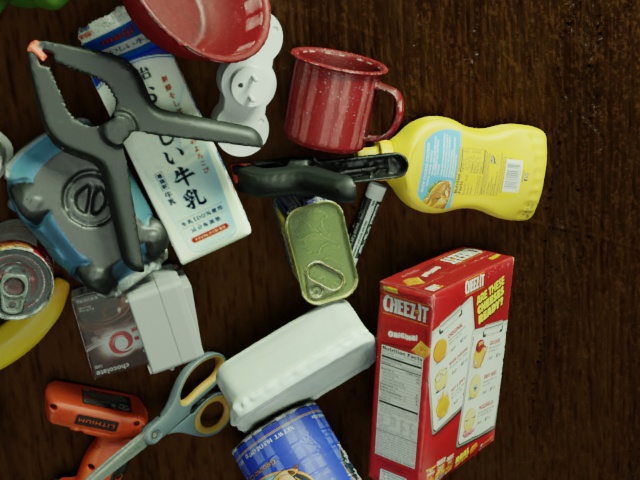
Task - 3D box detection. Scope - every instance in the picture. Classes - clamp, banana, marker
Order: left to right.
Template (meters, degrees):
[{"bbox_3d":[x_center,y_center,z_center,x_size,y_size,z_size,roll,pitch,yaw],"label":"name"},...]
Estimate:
[{"bbox_3d":[-0.328,0.099,1.032,0.197,0.037,0.069,-20,112,-6],"label":"banana"},{"bbox_3d":[-0.163,-0.099,0.922,0.164,0.036,0.210,-40,103,-7],"label":"clamp"},{"bbox_3d":[-0.004,-0.062,1.016,0.120,0.172,0.039,-15,108,-50],"label":"clamp"},{"bbox_3d":[0.038,-0.001,1.094,0.020,0.020,0.121,17,103,-17],"label":"marker"}]

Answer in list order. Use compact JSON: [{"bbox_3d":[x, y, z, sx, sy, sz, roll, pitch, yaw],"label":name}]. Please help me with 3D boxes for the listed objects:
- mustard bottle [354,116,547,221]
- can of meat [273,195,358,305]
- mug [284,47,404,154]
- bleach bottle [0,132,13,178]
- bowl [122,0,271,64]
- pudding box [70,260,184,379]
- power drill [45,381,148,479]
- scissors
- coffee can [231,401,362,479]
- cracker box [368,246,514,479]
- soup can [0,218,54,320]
[{"bbox_3d":[0.127,-0.074,1.070,0.191,0.058,0.096,4,105,-14],"label":"mustard bottle"},{"bbox_3d":[-0.007,0.001,1.049,0.057,0.084,0.102,-17,110,-8],"label":"can of meat"},{"bbox_3d":[0.022,-0.128,1.007,0.117,0.093,0.081,17,110,14],"label":"mug"},{"bbox_3d":[-0.310,-0.055,0.872,0.102,0.251,0.068,39,95,-21],"label":"bleach bottle"},{"bbox_3d":[-0.120,-0.215,0.924,0.055,0.162,0.162,-26,118,40],"label":"bowl"},{"bbox_3d":[-0.182,0.078,1.058,0.113,0.039,0.090,-14,110,-8],"label":"pudding box"},{"bbox_3d":[-0.262,0.239,1.082,0.184,0.057,0.188,13,107,-20],"label":"power drill"},{"bbox_3d":[-0.154,0.200,1.068,0.201,0.016,0.096,-51,130,-25],"label":"scissors"},{"bbox_3d":[-0.012,0.251,1.083,0.103,0.103,0.140,-32,73,-2],"label":"coffee can"},{"bbox_3d":[0.122,0.128,1.085,0.163,0.072,0.214,-19,117,-51],"label":"cracker box"},{"bbox_3d":[-0.280,0.025,0.984,0.068,0.102,0.068,-4,108,-12],"label":"soup can"}]
